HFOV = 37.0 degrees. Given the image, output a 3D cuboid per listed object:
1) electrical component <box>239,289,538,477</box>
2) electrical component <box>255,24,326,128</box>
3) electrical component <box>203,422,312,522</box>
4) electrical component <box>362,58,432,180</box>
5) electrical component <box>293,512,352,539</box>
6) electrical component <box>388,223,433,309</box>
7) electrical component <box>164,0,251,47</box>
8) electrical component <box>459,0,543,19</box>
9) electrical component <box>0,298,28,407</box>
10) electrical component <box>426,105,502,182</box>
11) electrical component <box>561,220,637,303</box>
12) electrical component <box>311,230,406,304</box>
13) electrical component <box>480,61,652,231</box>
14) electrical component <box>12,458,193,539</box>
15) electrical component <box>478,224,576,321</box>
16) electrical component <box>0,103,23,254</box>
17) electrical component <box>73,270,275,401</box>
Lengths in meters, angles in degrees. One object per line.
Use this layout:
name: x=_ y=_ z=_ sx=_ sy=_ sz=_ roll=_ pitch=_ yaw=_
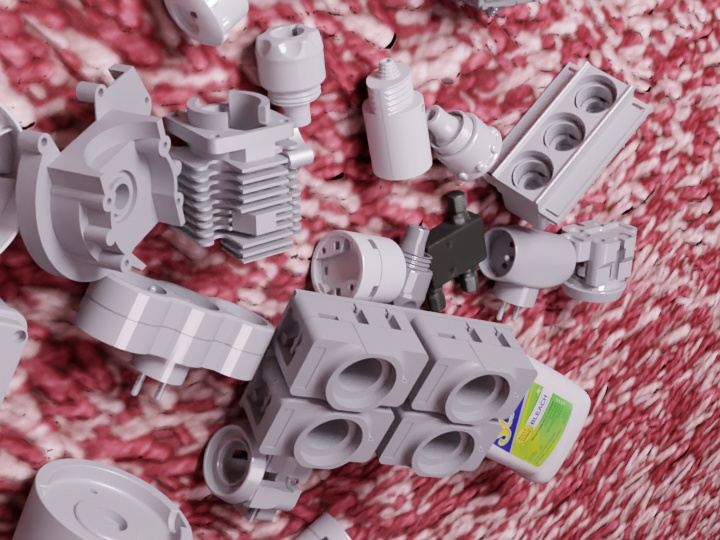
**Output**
electrical component: x=0.023 y=0.086 z=0.771 sx=0.186 sy=0.060 sz=0.105 roll=10 pitch=122 yaw=-30
electrical component: x=-0.043 y=-0.123 z=0.689 sx=0.043 sy=0.043 sz=0.062 roll=-25 pitch=126 yaw=-29
electrical component: x=-0.076 y=0.142 z=0.782 sx=0.057 sy=0.058 sz=0.078 roll=20 pitch=97 yaw=-46
electrical component: x=0.024 y=-0.108 z=0.752 sx=0.043 sy=0.043 sz=0.081 roll=-29 pitch=126 yaw=-26
electrical component: x=-0.030 y=0.232 z=0.867 sx=0.047 sy=0.055 sz=0.055 roll=-36 pitch=130 yaw=-16
electrical component: x=0.035 y=-0.003 z=0.812 sx=0.043 sy=0.043 sz=0.062 roll=9 pitch=103 yaw=-42
electrical component: x=-0.082 y=-0.167 z=0.636 sx=0.062 sy=0.048 sz=0.048 roll=-48 pitch=133 yaw=-20
electrical component: x=0.091 y=-0.223 z=0.743 sx=0.062 sy=0.061 sz=0.096 roll=-17 pitch=128 yaw=-33
electrical component: x=-0.250 y=0.043 z=0.588 sx=0.113 sy=0.057 sz=0.078 roll=18 pitch=99 yaw=-43
electrical component: x=0.071 y=-0.098 z=0.797 sx=0.062 sy=0.048 sz=0.048 roll=34 pitch=87 yaw=-37
electrical component: x=0.207 y=-0.007 z=0.945 sx=0.078 sy=0.058 sz=0.057 roll=-13 pitch=116 yaw=-35
electrical component: x=0.000 y=0.000 z=0.778 sx=0.047 sy=0.055 sz=0.055 roll=3 pitch=109 yaw=-44
electrical component: x=0.164 y=-0.096 z=0.858 sx=0.121 sy=0.079 sz=0.063 roll=-50 pitch=155 yaw=-9
electrical component: x=-0.170 y=0.177 z=0.690 sx=0.108 sy=0.108 sz=0.060 roll=19 pitch=103 yaw=-43
electrical component: x=0.133 y=0.006 z=0.898 sx=0.077 sy=0.044 sz=0.079 roll=5 pitch=108 yaw=-41
electrical component: x=-0.222 y=-0.052 z=0.560 sx=0.099 sy=0.064 sz=0.099 roll=-18 pitch=122 yaw=-33
electrical component: x=-0.125 y=0.050 z=0.699 sx=0.138 sy=0.052 sz=0.073 roll=21 pitch=96 yaw=-44
